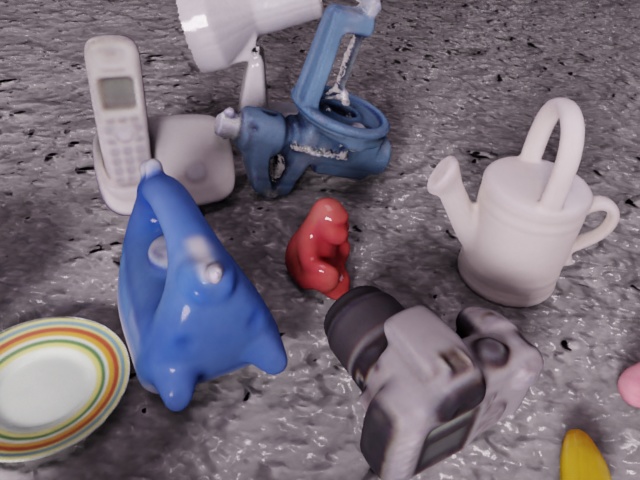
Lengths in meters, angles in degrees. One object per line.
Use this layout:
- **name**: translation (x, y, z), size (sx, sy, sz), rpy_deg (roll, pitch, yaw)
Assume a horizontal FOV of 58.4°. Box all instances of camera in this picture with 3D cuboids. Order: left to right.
- **camera**: translation (0.076, 0.086, 0.445), size (0.143, 0.101, 0.136), rpy_deg (-18, 45, -26)

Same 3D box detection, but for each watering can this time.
- **watering can**: translation (0.191, -0.038, 0.536), size (0.173, 0.194, 0.100), rpy_deg (-7, 41, -15)

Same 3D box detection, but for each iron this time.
- **iron**: translation (-0.122, 0.007, 0.486), size (0.119, 0.141, 0.257), rpy_deg (-16, 44, -24)

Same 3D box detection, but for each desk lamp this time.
- **desk lamp**: translation (-0.076, -0.236, 0.729), size (0.203, 0.214, 0.118), rpy_deg (0, 40, -7)

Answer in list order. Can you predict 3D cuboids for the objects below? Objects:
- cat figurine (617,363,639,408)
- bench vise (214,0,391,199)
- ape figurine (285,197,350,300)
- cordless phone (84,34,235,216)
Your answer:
- **cat figurine**: translation (0.305, 0.114, 0.426), size (0.067, 0.118, 0.127), rpy_deg (-11, 42, -19)
- **bench vise**: translation (-0.004, -0.151, 0.630), size (0.208, 0.220, 0.121), rpy_deg (-22, 47, -29)
- **ape figurine**: translation (0.005, 0.002, 0.546), size (0.076, 0.092, 0.078), rpy_deg (25, 43, 22)
- **cordless phone**: translation (-0.167, -0.121, 0.601), size (0.148, 0.185, 0.094), rpy_deg (-11, 42, -19)
